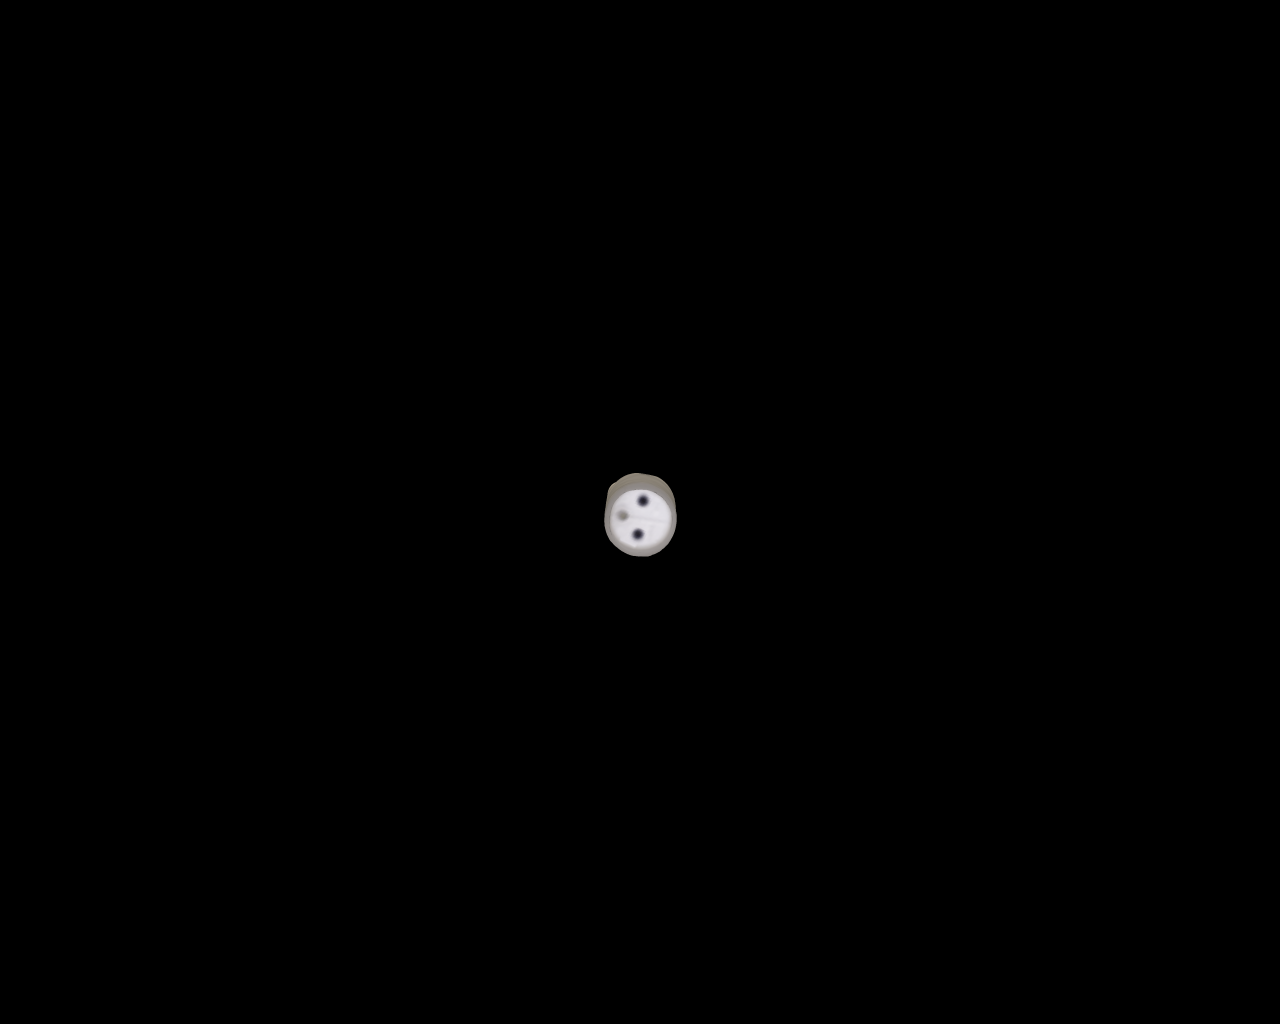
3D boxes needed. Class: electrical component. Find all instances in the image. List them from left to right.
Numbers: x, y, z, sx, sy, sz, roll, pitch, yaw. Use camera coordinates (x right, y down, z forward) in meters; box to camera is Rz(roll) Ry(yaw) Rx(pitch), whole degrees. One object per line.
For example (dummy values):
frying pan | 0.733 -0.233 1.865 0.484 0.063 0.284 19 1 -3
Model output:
electrical component | 0.001 -0.003 0.650 0.043 0.043 0.081 0 12 0
